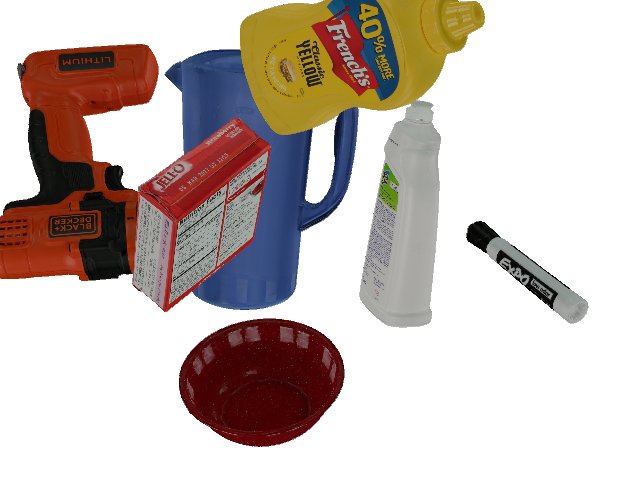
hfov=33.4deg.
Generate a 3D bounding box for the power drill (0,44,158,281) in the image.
[{"bbox_3d":[-0.155,-0.059,0.795,0.184,0.187,0.057,-4,-32,-6],"label":"power drill"}]

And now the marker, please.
[{"bbox_3d":[0.143,0.019,0.757,0.020,0.020,0.121,0,28,-33],"label":"marker"}]

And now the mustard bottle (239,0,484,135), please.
[{"bbox_3d":[0.032,-0.139,0.769,0.192,0.096,0.058,-9,12,39],"label":"mustard bottle"}]

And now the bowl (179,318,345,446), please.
[{"bbox_3d":[-0.055,0.149,1.047,0.162,0.055,0.162,-3,37,2],"label":"bowl"}]

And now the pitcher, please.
[{"bbox_3d":[-0.061,-0.060,1.037,0.144,0.243,0.149,-10,23,-33],"label":"pitcher"}]

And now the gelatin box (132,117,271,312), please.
[{"bbox_3d":[-0.065,-0.013,0.572,0.030,0.089,0.073,38,56,17],"label":"gelatin box"}]

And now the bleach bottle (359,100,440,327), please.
[{"bbox_3d":[0.101,-0.034,1.229,0.068,0.251,0.103,-2,22,-23],"label":"bleach bottle"}]
